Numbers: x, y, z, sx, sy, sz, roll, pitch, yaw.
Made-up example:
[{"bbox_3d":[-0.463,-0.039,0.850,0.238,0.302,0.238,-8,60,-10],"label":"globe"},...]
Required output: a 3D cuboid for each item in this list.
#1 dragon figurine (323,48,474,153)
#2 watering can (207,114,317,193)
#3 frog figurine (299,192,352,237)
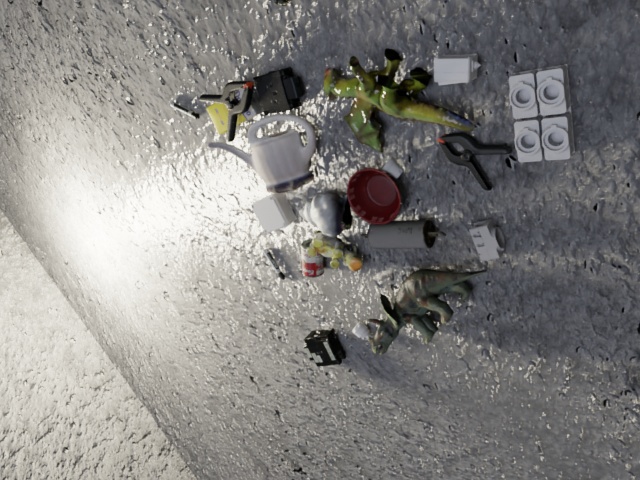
[{"bbox_3d":[0.161,-0.319,1.274,0.413,0.124,0.237,42,148,14],"label":"dragon figurine"},{"bbox_3d":[-0.155,-0.239,1.502,0.346,0.106,0.222,-11,106,26],"label":"watering can"},{"bbox_3d":[0.004,-0.074,1.478,0.159,0.125,0.134,3,135,22],"label":"frog figurine"}]
